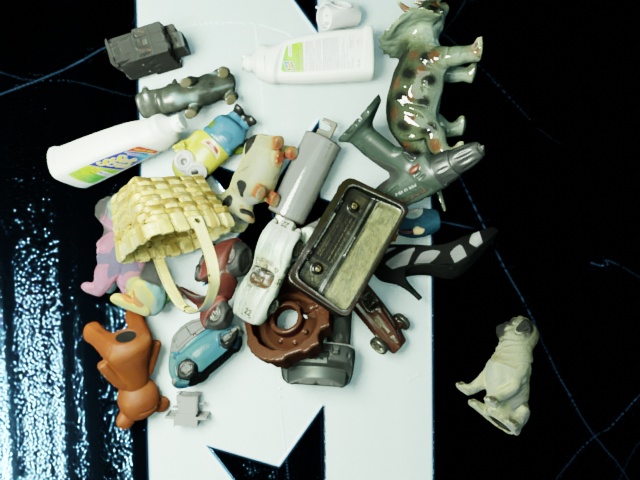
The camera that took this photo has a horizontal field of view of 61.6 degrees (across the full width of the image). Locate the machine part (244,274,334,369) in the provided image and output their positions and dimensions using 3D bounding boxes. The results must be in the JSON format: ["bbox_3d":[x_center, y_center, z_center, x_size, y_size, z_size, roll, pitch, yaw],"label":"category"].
[{"bbox_3d":[-0.059,0.150,1.010,0.179,0.056,0.179,-8,60,13],"label":"machine part"}]

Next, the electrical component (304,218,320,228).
[{"bbox_3d":[-0.002,-0.003,1.049,0.119,0.048,0.074,-26,92,-2],"label":"electrical component"}]

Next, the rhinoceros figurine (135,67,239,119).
[{"bbox_3d":[-0.248,-0.275,1.004,0.190,0.112,0.073,-21,121,-13],"label":"rhinoceros figurine"}]

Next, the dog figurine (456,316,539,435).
[{"bbox_3d":[0.384,0.264,1.052,0.190,0.121,0.172,-47,127,-16],"label":"dog figurine"}]

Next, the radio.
[{"bbox_3d":[0.046,0.011,0.961,0.131,0.073,0.229,30,77,2],"label":"radio"}]

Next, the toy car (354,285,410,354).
[{"bbox_3d":[0.097,0.130,1.040,0.089,0.053,0.202,-39,91,-30],"label":"toy car"}]

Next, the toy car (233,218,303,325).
[{"bbox_3d":[-0.095,0.057,0.984,0.074,0.056,0.201,23,91,26],"label":"toy car"}]

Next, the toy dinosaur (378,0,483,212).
[{"bbox_3d":[0.190,-0.266,1.015,0.192,0.131,0.404,11,98,12],"label":"toy dinosaur"}]

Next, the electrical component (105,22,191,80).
[{"bbox_3d":[-0.312,-0.349,0.994,0.134,0.115,0.058,-17,95,1],"label":"electrical component"}]

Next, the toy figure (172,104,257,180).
[{"bbox_3d":[-0.201,-0.175,1.022,0.082,0.089,0.180,42,82,12],"label":"toy figure"}]

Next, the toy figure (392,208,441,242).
[{"bbox_3d":[0.154,-0.027,1.043,0.155,0.064,0.057,-10,90,-2],"label":"toy figure"}]

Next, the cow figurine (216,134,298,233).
[{"bbox_3d":[-0.134,-0.106,1.005,0.127,0.085,0.194,21,89,38],"label":"cow figurine"}]

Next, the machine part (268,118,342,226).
[{"bbox_3d":[-0.029,-0.117,1.029,0.079,0.079,0.243,27,91,-2],"label":"machine part"}]

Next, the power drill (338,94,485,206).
[{"bbox_3d":[0.150,-0.164,0.974,0.207,0.086,0.232,40,134,-12],"label":"power drill"}]

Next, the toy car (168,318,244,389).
[{"bbox_3d":[-0.230,0.202,1.026,0.161,0.109,0.103,-41,75,-8],"label":"toy car"}]

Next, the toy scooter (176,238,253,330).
[{"bbox_3d":[-0.211,0.077,1.026,0.135,0.075,0.184,6,69,25],"label":"toy scooter"}]

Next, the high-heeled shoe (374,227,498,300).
[{"bbox_3d":[0.218,0.014,1.057,0.249,0.086,0.145,-35,66,-14],"label":"high-heeled shoe"}]

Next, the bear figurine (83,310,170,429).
[{"bbox_3d":[-0.362,0.249,1.030,0.120,0.132,0.195,-22,127,-33],"label":"bear figurine"}]

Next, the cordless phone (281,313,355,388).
[{"bbox_3d":[-0.002,0.191,1.051,0.147,0.088,0.184,4,81,0],"label":"cordless phone"}]

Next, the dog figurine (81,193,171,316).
[{"bbox_3d":[-0.346,0.014,1.014,0.192,0.108,0.219,22,89,-1],"label":"dog figurine"}]
